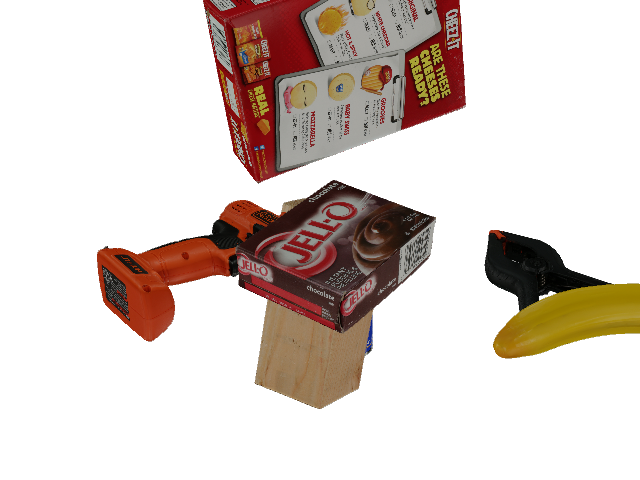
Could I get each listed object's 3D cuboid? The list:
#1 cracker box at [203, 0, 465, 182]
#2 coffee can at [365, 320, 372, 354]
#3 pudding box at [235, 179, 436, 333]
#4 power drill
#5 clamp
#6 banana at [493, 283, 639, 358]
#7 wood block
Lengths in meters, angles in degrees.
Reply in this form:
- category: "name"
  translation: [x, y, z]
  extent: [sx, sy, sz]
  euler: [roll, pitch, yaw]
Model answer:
- category: "cracker box"
  translation: [0.016, -0.165, 0.935]
  extent: [0.213, 0.164, 0.072]
  euler: [-22, 40, -15]
- category: "coffee can"
  translation: [0.025, 0.087, 1.521]
  extent: [0.103, 0.140, 0.103]
  euler: [0, 22, 0]
- category: "pudding box"
  translation: [0.011, 0.008, 0.727]
  extent: [0.090, 0.039, 0.113]
  euler: [23, 39, 30]
- category: "power drill"
  translation: [-0.086, 0.028, 0.938]
  extent: [0.187, 0.057, 0.185]
  euler: [-17, 27, -31]
- category: "clamp"
  translation: [0.229, 0.038, 1.071]
  extent: [0.120, 0.039, 0.171]
  euler: [-6, 34, -15]
- category: "banana"
  translation: [0.221, 0.060, 0.779]
  extent: [0.197, 0.037, 0.069]
  euler: [2, 34, -3]
- category: "wood block"
  translation: [0.001, 0.063, 1.164]
  extent: [0.090, 0.206, 0.090]
  euler: [17, 17, 27]
